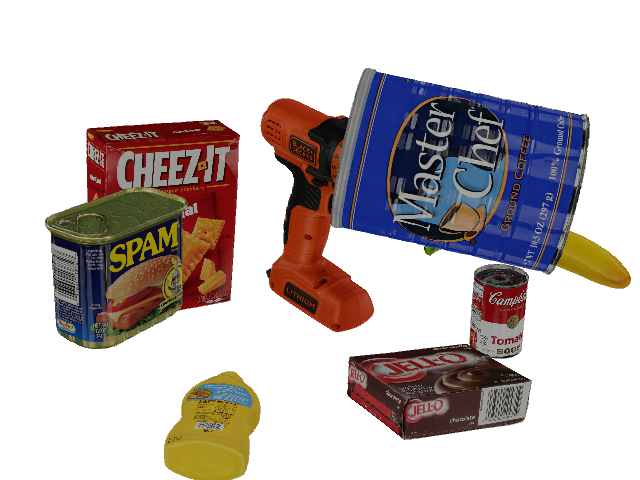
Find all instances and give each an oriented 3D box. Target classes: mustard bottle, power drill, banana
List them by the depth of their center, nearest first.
[{"bbox_3d":[0.017,-0.016,0.940,0.057,0.188,0.185,-20,39,-37],"label":"power drill"},{"bbox_3d":[0.205,0.010,1.038,0.198,0.037,0.069,8,47,22],"label":"banana"},{"bbox_3d":[-0.123,0.213,1.292,0.096,0.058,0.191,4,24,4],"label":"mustard bottle"}]

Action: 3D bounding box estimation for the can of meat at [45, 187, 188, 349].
[{"bbox_3d":[-0.140,0.018,0.746,0.058,0.084,0.101,17,26,30],"label":"can of meat"}]

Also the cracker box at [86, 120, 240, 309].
[{"bbox_3d":[-0.181,-0.023,1.226,0.163,0.214,0.072,-8,25,-30],"label":"cracker box"}]

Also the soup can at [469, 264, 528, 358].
[{"bbox_3d":[0.225,0.090,1.349,0.068,0.102,0.068,1,22,0],"label":"soup can"}]

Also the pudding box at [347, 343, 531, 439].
[{"bbox_3d":[0.089,0.113,0.818,0.113,0.039,0.090,-1,15,-26],"label":"pudding box"}]

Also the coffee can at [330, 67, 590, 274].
[{"bbox_3d":[0.085,-0.044,0.669,0.140,0.103,0.103,13,1,5],"label":"coffee can"}]
